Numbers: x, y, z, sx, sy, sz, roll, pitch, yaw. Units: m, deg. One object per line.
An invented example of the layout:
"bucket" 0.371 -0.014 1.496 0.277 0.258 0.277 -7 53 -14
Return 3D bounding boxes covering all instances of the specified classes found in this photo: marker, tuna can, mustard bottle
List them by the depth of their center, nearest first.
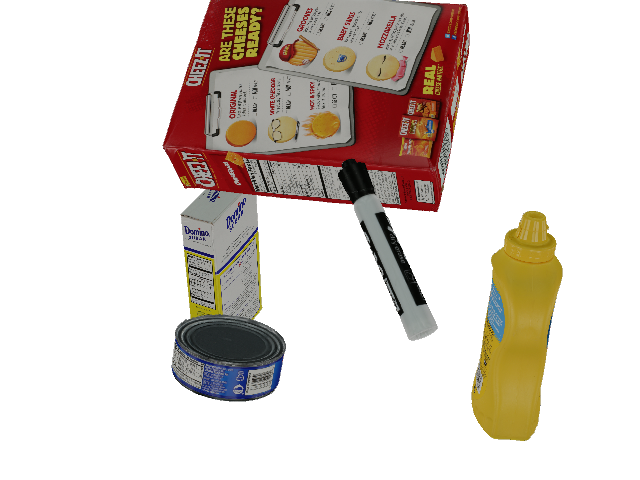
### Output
"marker" 0.039 0.003 0.653 0.020 0.121 0.020 -20 -19 -7
"tuna can" -0.071 0.090 0.823 0.086 0.034 0.086 9 19 -3
"mustard bottle" 0.165 0.065 0.892 0.058 0.192 0.096 4 27 3

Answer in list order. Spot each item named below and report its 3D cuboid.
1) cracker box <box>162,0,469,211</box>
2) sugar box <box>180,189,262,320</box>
"cracker box" 0.002 -0.113 0.852 0.214 0.164 0.072 6 -29 14
"sugar box" -0.104 0.025 1.137 0.048 0.176 0.093 14 37 22
